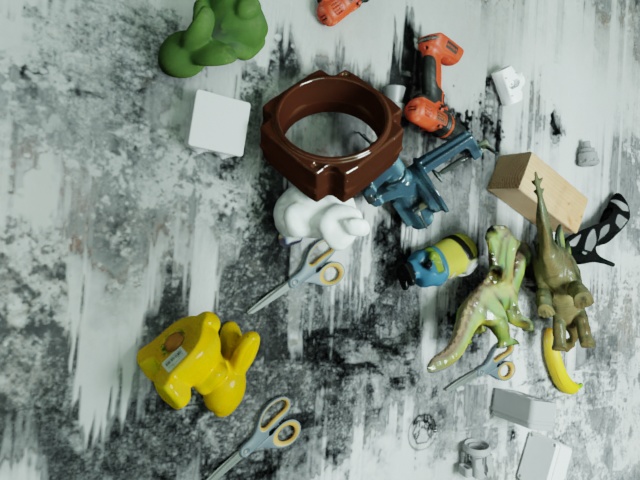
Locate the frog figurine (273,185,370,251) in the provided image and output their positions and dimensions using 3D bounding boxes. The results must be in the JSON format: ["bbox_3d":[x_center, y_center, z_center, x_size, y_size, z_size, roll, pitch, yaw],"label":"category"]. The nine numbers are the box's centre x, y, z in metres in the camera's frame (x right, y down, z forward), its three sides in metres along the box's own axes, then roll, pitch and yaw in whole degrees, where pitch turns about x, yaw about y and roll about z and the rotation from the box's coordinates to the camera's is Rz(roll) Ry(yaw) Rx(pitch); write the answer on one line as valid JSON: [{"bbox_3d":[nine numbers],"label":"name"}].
[{"bbox_3d":[0.003,-0.043,0.848,0.138,0.159,0.122,-7,93,-27],"label":"frog figurine"}]

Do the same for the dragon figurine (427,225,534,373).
[{"bbox_3d":[0.325,0.090,1.006,0.413,0.122,0.241,-11,103,-49],"label":"dragon figurine"}]
